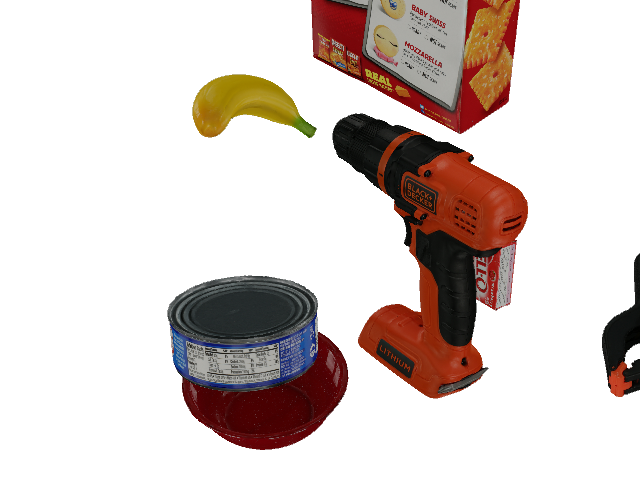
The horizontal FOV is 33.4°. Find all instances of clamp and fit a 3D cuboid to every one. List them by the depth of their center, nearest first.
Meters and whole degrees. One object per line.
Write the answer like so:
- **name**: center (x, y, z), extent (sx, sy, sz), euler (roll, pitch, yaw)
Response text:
- **clamp**: center (0.302, 0.071, 0.968), extent (0.171, 0.039, 0.120), euler (-33, 38, -26)

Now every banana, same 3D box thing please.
- **banana**: center (-0.068, -0.122, 0.960), extent (0.070, 0.037, 0.197), euler (38, 21, 18)

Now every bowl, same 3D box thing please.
- **bowl**: center (-0.052, 0.151, 1.044), extent (0.162, 0.055, 0.162), euler (-3, 37, 2)

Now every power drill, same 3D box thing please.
- **power drill**: center (0.070, 0.010, 0.804), extent (0.057, 0.188, 0.185), euler (-20, 36, -31)

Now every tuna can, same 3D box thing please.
- **tuna can**: center (-0.043, 0.052, 0.612), extent (0.086, 0.034, 0.086), euler (-2, 22, 1)

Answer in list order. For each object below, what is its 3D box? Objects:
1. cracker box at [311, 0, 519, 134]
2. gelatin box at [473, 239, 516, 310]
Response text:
- **cracker box**: center (0.070, -0.210, 0.803), extent (0.072, 0.214, 0.164), euler (-34, 50, -31)
- **gelatin box**: center (0.196, 0.028, 1.281), extent (0.030, 0.089, 0.073), euler (-18, 32, -32)
